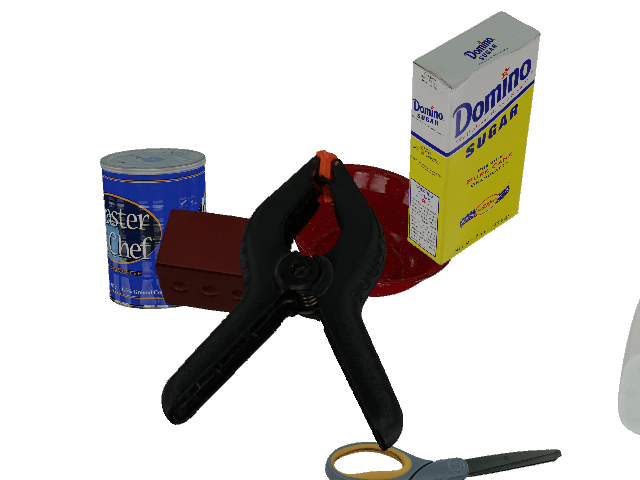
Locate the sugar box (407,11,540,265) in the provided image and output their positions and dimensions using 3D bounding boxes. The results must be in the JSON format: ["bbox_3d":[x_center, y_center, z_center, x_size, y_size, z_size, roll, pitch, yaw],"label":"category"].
[{"bbox_3d":[0.113,-0.073,0.800,0.093,0.176,0.048,-33,54,-26],"label":"sugar box"}]

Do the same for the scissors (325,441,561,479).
[{"bbox_3d":[0.104,0.203,0.867,0.201,0.016,0.096,5,44,-4],"label":"scissors"}]

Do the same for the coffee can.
[{"bbox_3d":[-0.163,-0.014,1.062,0.103,0.140,0.103,-1,15,0],"label":"coffee can"}]

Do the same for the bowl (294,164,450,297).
[{"bbox_3d":[0.041,0.001,0.988,0.162,0.055,0.162,9,41,-8],"label":"bowl"}]

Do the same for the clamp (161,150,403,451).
[{"bbox_3d":[0.000,0.031,0.557,0.120,0.171,0.039,16,-27,9],"label":"clamp"}]

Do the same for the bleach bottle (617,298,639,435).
[{"bbox_3d":[0.275,0.062,0.756,0.103,0.068,0.250,11,22,20],"label":"bleach bottle"}]

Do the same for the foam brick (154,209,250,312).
[{"bbox_3d":[-0.074,0.016,0.769,0.078,0.051,0.053,7,-33,7],"label":"foam brick"}]
